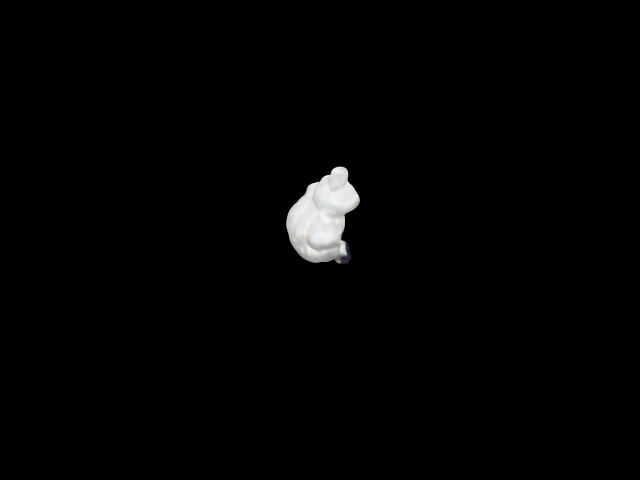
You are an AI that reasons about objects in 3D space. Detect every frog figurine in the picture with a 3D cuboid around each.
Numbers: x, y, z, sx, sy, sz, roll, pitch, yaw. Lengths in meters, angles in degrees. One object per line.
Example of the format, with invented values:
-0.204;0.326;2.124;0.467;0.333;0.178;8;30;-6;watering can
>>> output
0.003;-0.043;0.850;0.123;0.140;0.156;3;-33;2;frog figurine
